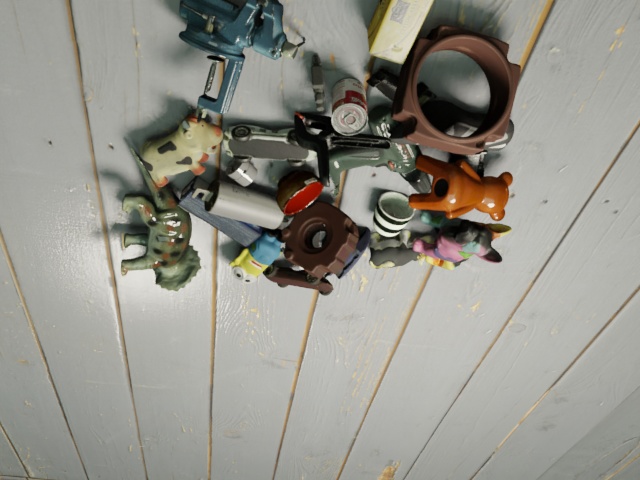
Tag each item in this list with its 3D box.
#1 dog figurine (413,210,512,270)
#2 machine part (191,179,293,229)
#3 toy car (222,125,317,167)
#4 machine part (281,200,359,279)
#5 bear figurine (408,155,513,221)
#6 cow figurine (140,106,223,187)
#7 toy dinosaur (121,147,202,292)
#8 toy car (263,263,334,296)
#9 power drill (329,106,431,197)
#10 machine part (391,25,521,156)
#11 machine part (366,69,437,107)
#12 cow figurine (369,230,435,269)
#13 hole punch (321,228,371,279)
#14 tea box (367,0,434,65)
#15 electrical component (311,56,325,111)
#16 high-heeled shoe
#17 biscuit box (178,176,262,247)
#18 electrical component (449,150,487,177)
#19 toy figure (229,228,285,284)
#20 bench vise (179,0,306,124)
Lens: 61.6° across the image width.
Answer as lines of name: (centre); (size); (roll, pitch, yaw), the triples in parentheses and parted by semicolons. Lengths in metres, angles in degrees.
dog figurine: (0.328, 0.009, 1.201); (0.219, 0.108, 0.191); (10, 162, 49)
machine part: (-0.167, -0.079, 1.207); (0.243, 0.079, 0.079); (16, 134, -32)
toy car: (-0.104, -0.200, 1.129); (0.202, 0.056, 0.073); (4, 140, 0)
machine part: (-0.003, -0.004, 1.229); (0.179, 0.179, 0.056); (-18, 155, 18)
bear figurine: (0.301, -0.106, 1.118); (0.196, 0.132, 0.120); (0, 103, -38)
cow figurine: (-0.290, -0.197, 1.122); (0.195, 0.085, 0.127); (-15, 135, 20)
toy dinosaur: (-0.369, -0.024, 1.274); (0.192, 0.131, 0.404); (3, 131, -19)
toy car: (-0.054, 0.096, 1.374); (0.202, 0.053, 0.089); (5, 153, 33)
power drill: (0.113, -0.159, 1.145); (0.207, 0.086, 0.231); (-13, 131, 19)
machine part: (0.242, -0.264, 0.961); (0.201, 0.087, 0.201); (13, 92, -9)
machine part: (0.157, -0.287, 1.043); (0.139, 0.039, 0.084); (19, 142, -30)
cow figurine: (0.202, 0.028, 1.310); (0.167, 0.098, 0.068); (-4, 127, 7)
hole punch: (0.068, 0.027, 1.307); (0.092, 0.116, 0.142); (18, 132, -25)
tea box: (0.141, -0.397, 0.900); (0.068, 0.098, 0.169); (14, 131, -12)
electrical component: (-0.003, -0.298, 1.024); (0.021, 0.094, 0.063); (-6, 171, 2)
high-heeled shoe: (0.267, -0.207, 1.084); (0.249, 0.086, 0.145); (-15, 144, 8)
biscuit box: (-0.229, -0.063, 1.262); (0.202, 0.059, 0.063); (36, 124, -28)
electrical component: (0.315, -0.153, 1.165); (0.075, 0.048, 0.119); (0, 132, 3)
toy figure: (-0.150, 0.037, 1.344); (0.082, 0.089, 0.180); (44, 116, 4)
bench vise: (-0.158, -0.322, 0.954); (0.224, 0.129, 0.240); (21, 114, -7)
